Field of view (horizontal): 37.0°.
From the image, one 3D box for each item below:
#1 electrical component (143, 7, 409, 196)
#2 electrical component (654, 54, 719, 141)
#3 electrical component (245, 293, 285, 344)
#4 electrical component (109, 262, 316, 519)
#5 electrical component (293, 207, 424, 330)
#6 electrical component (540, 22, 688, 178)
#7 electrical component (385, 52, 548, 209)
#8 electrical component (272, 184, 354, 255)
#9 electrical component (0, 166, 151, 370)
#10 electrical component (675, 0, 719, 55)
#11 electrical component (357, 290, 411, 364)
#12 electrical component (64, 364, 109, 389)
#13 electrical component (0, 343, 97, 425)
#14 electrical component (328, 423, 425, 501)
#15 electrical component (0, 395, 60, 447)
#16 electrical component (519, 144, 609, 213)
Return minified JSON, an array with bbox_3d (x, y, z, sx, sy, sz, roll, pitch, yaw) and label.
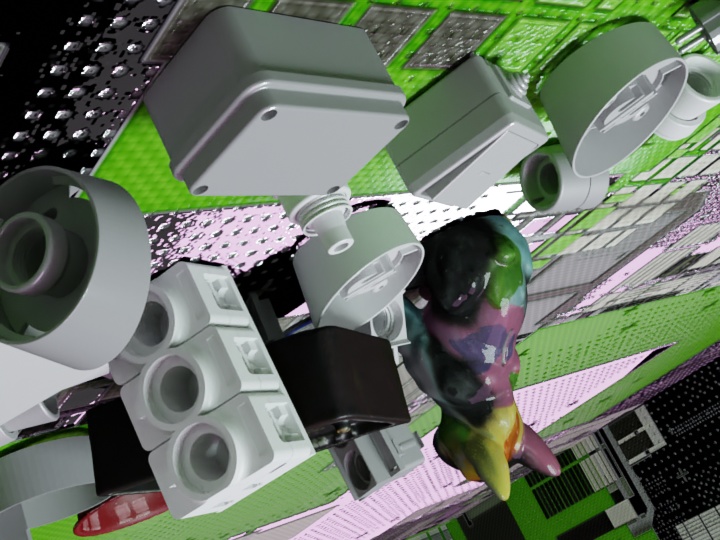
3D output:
[{"bbox_3d":[-0.040,-0.080,0.542,0.113,0.057,0.078,-5,151,-48],"label":"electrical component"},{"bbox_3d":[0.247,-0.130,0.818,0.045,0.045,0.055,-18,160,-26],"label":"electrical component"},{"bbox_3d":[-0.099,0.057,0.855,0.064,0.042,0.081,-15,158,-28],"label":"electrical component"},{"bbox_3d":[-0.110,0.080,0.730,0.089,0.150,0.062,-34,161,20],"label":"electrical component"},{"bbox_3d":[0.000,0.000,0.800,0.099,0.064,0.099,-24,162,-8],"label":"electrical component"},{"bbox_3d":[0.172,-0.116,0.723,0.099,0.064,0.099,-24,161,-9],"label":"electrical component"},{"bbox_3d":[0.071,-0.086,0.672,0.096,0.061,0.062,-35,160,23],"label":"electrical component"},{"bbox_3d":[-0.025,-0.040,0.663,0.048,0.062,0.048,-24,161,-9],"label":"electrical component"},{"bbox_3d":[-0.150,-0.002,0.544,0.099,0.099,0.064,-33,154,18],"label":"electrical component"},{"bbox_3d":[0.243,-0.168,0.708,0.077,0.047,0.066,-32,161,15],"label":"electrical component"},{"bbox_3d":[0.004,0.042,0.908,0.042,0.081,0.064,-7,-178,-44],"label":"electrical component"},{"bbox_3d":[-0.212,0.062,0.710,0.081,0.043,0.043,-19,160,-22],"label":"electrical component"},{"bbox_3d":[-0.238,0.038,0.584,0.105,0.060,0.186,-30,161,9],"label":"electrical component"},{"bbox_3d":[0.001,0.132,0.952,0.063,0.121,0.078,-16,159,-37],"label":"electrical component"},{"bbox_3d":[-0.247,0.097,0.755,0.055,0.045,0.045,-26,162,-2],"label":"electrical component"},{"bbox_3d":[0.158,-0.072,0.839,0.047,0.055,0.055,-11,156,-31],"label":"electrical component"}]
